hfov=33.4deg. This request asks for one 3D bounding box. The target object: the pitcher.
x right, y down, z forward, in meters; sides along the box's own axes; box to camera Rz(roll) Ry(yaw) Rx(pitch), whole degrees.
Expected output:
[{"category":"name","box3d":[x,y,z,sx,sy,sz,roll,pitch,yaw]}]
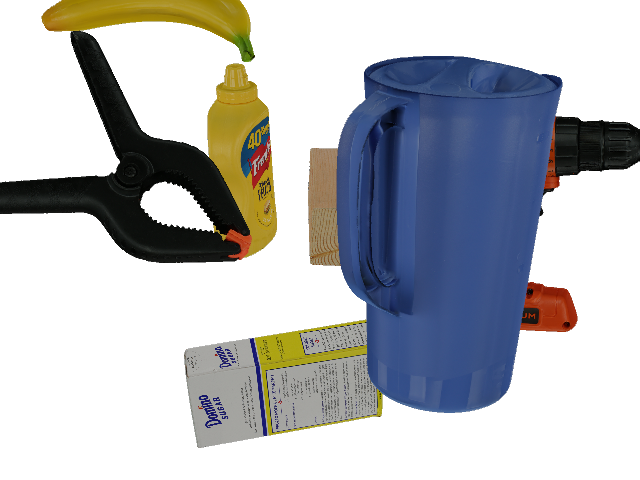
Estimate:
[{"category":"pitcher","box3d":[0.084,-0.003,0.753,0.149,0.243,0.145,2,20,1]}]

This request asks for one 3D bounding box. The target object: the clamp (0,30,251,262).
[{"category":"clamp","box3d":[-0.140,-0.055,0.787,0.210,0.164,0.036,24,-19,-1]}]

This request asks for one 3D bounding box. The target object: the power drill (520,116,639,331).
[{"category":"power drill","box3d":[0.189,-0.016,0.938,0.185,0.188,0.057,2,13,17]}]

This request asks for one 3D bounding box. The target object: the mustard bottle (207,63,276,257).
[{"category":"mustard bottle","box3d":[-0.081,-0.086,1.091,0.058,0.192,0.096,7,27,20]}]

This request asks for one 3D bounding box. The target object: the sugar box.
[{"category":"sugar box","box3d":[-0.032,0.130,0.973,0.176,0.093,0.048,-7,36,-5]}]

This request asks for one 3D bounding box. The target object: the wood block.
[{"category":"wood block","box3d":[0.030,-0.051,1.524,0.091,0.090,0.206,2,28,-3]}]

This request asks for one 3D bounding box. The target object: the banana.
[{"category":"banana","box3d":[-0.140,-0.197,0.915,0.198,0.069,0.037,10,-42,15]}]
